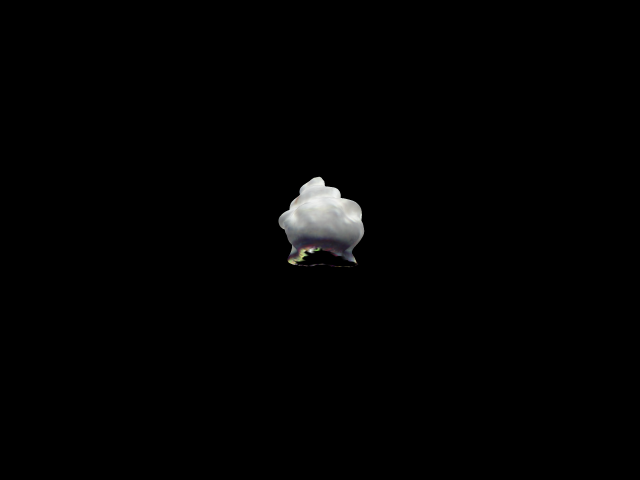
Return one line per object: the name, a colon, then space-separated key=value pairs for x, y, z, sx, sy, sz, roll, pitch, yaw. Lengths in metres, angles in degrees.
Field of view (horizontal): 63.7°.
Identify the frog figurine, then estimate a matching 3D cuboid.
frog figurine: x=0.003 y=-0.043 z=0.850 sx=0.137 sy=0.162 sz=0.121 roll=-8 pitch=-25 yaw=18
